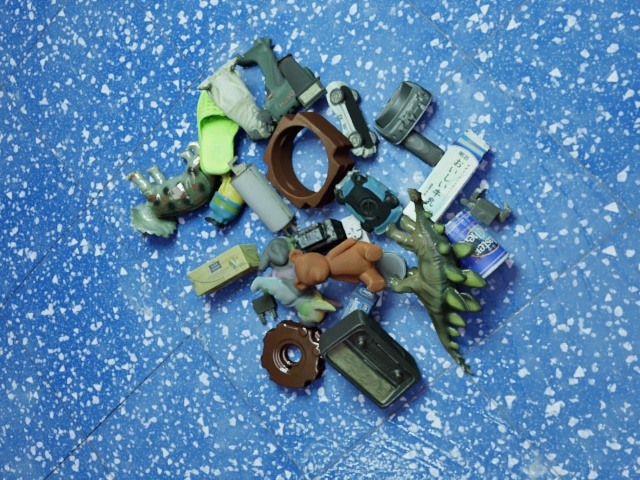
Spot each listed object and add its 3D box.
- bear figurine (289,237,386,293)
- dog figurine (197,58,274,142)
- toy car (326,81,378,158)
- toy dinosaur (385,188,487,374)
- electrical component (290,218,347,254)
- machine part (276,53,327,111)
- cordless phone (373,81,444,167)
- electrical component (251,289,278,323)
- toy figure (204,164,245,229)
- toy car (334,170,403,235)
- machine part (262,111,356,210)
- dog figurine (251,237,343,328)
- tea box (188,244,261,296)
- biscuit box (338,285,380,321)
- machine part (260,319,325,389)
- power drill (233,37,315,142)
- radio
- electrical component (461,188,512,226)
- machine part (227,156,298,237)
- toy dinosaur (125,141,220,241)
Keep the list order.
[{"bbox_3d":[0.036,0.064,1.228,0.196,0.132,0.120,-11,112,-16],"label":"bear figurine"},{"bbox_3d":[-0.196,-0.331,1.321,0.121,0.172,0.190,-33,116,11],"label":"dog figurine"},{"bbox_3d":[0.077,-0.289,1.294,0.056,0.073,0.201,-28,82,43],"label":"toy car"},{"bbox_3d":[0.256,0.095,1.180,0.199,0.105,0.470,16,132,44],"label":"toy dinosaur"},{"bbox_3d":[-0.003,-0.004,1.296,0.115,0.134,0.058,-27,80,19],"label":"electrical component"},{"bbox_3d":[-0.049,-0.386,1.292,0.084,0.039,0.139,-42,86,18],"label":"machine part"},{"bbox_3d":[0.231,-0.270,1.255,0.184,0.089,0.146,37,101,3],"label":"cordless phone"},{"bbox_3d":[-0.148,0.167,1.405,0.063,0.021,0.094,-24,84,18],"label":"electrical component"},{"bbox_3d":[-0.227,-0.113,1.398,0.089,0.082,0.180,26,92,-3],"label":"toy figure"},{"bbox_3d":[0.116,-0.098,1.269,0.161,0.103,0.109,39,115,-3],"label":"toy car"},{"bbox_3d":[-0.028,-0.192,1.297,0.202,0.087,0.201,45,124,19],"label":"machine part"},{"bbox_3d":[-0.044,0.108,1.330,0.219,0.108,0.191,21,95,12],"label":"dog figurine"},{"bbox_3d":[-0.244,0.076,1.397,0.170,0.098,0.068,-30,82,15],"label":"tea box"},{"bbox_3d":[0.073,0.209,1.291,0.059,0.063,0.202,29,113,16],"label":"biscuit box"},{"bbox_3d":[-0.068,0.290,1.364,0.180,0.056,0.179,1,92,19],"label":"machine part"},{"bbox_3d":[-0.137,-0.391,1.364,0.232,0.086,0.207,-34,77,14],"label":"power drill"},{"bbox_3d":[0.117,0.273,1.239,0.131,0.073,0.229,-41,112,13],"label":"radio"},{"bbox_3d":[0.376,-0.075,1.207,0.102,0.078,0.045,40,126,19],"label":"electrical component"},{"bbox_3d":[-0.144,-0.103,1.337,0.079,0.079,0.243,-35,109,16],"label":"machine part"},{"bbox_3d":[-0.363,-0.135,1.429,0.405,0.131,0.192,-24,99,10],"label":"toy dinosaur"}]
